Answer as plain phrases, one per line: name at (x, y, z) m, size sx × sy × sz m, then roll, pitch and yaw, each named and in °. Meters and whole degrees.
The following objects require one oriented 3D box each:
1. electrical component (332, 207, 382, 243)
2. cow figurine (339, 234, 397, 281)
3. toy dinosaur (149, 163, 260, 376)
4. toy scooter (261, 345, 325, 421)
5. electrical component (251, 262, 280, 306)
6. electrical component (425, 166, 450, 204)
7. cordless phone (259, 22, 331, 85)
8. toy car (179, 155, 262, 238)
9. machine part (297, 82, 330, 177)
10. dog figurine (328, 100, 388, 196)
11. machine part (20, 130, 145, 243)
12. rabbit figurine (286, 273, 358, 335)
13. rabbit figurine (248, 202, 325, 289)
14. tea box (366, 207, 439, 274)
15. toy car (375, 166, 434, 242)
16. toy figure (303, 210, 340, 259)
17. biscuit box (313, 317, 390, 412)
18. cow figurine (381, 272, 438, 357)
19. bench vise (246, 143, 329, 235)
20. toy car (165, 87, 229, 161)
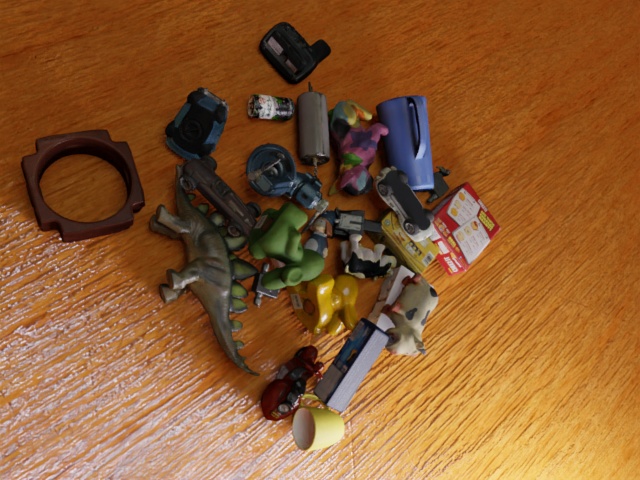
electrical component at (0.089, -0.035, 1.314) m, size 0.119 × 0.047 × 0.075 m, roll 6°, pitch 73°, yaw -4°
cow figurine at (0.124, 0.058, 1.298) m, size 0.167 × 0.068 × 0.098 m, roll 23°, pitch 52°, yaw -32°
toy dinosaur at (-0.232, 0.066, 1.123) m, size 0.198 × 0.105 × 0.471 m, roll -9°, pitch 85°, yaw -31°
toy scooter at (-0.048, 0.299, 1.130) m, size 0.075 × 0.135 × 0.184 m, roll 42°, pitch 64°, yaw -13°
electrical component at (-0.113, 0.098, 1.142) m, size 0.063 × 0.021 × 0.094 m, roll 27°, pitch 66°, yaw -37°
electrical component at (0.320, -0.156, 1.479) m, size 0.102 × 0.045 × 0.078 m, roll -33°, pitch 91°, yaw -29°
cordless phone at (-0.052, -0.501, 1.384) m, size 0.146 × 0.089 × 0.184 m, roll 47°, pitch 51°, yaw -7°
toy car at (-0.203, -0.091, 1.122) m, size 0.202 × 0.053 × 0.089 m, roll 46°, pitch 45°, yaw -8°
machine part at (-0.016, -0.274, 1.330) m, size 0.079 × 0.079 × 0.243 m, roll 2°, pitch 76°, yaw -25°
dog figurine at (0.069, -0.216, 1.342) m, size 0.191 × 0.108 × 0.219 m, roll 36°, pitch 67°, yaw -14°
machine part at (-0.466, -0.106, 1.064) m, size 0.201 × 0.087 × 0.201 m, roll -16°, pitch 84°, yaw -27°
rabbit figurine at (0.033, 0.136, 1.229) m, size 0.173 × 0.122 × 0.162 m, roll -25°, pitch 91°, yaw -48°
rabbit figurine at (-0.057, 0.029, 1.114) m, size 0.170 × 0.121 × 0.159 m, roll 43°, pitch 52°, yaw -25°
tea box at (0.211, 0.003, 1.370) m, size 0.169 × 0.068 × 0.098 m, roll 50°, pitch 58°, yaw -5°
toy car at (0.209, -0.090, 1.328) m, size 0.073 × 0.056 × 0.201 m, roll -35°, pitch 90°, yaw -26°
toy figure at (-0.001, -0.003, 1.265) m, size 0.064 × 0.057 × 0.154 m, roll 18°, pitch 80°, yaw 5°
biscuit box at (0.071, 0.274, 1.190) m, size 0.062 × 0.059 × 0.202 m, roll 37°, pitch 85°, yaw -37°
cow figurine at (0.211, 0.184, 1.248) m, size 0.127 × 0.085 × 0.195 m, roll 41°, pitch 62°, yaw -4°
bench vise at (-0.088, -0.128, 1.197) m, size 0.223 × 0.129 × 0.240 m, roll 52°, pitch 18°, yaw 5°
toy car at (-0.263, -0.259, 1.188) m, size 0.109 × 0.161 × 0.103 m, roll 30°, pitch 21°, yaw -8°
